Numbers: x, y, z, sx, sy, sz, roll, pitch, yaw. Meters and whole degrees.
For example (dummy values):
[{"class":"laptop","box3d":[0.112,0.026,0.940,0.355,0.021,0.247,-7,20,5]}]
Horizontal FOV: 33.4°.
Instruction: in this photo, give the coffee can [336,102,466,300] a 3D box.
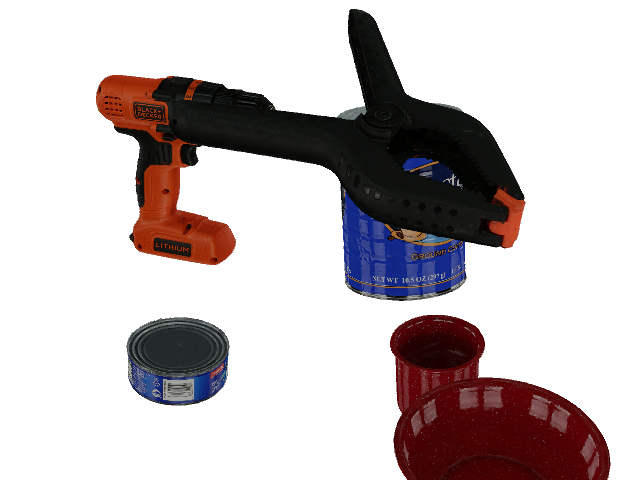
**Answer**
[{"class":"coffee can","box3d":[0.067,-0.034,0.872,0.103,0.140,0.103,-3,18,1]}]

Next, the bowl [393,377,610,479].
[{"class":"bowl","box3d":[0.136,0.176,0.819,0.162,0.055,0.162,0,33,0]}]

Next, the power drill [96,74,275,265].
[{"class":"power drill","box3d":[-0.127,-0.071,1.058,0.185,0.188,0.057,10,30,20]}]

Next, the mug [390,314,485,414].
[{"class":"mug","box3d":[0.124,0.128,1.079,0.093,0.081,0.117,21,39,33]}]

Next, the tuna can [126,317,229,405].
[{"class":"tuna can","box3d":[-0.120,0.102,0.902,0.086,0.034,0.086,3,29,-2]}]

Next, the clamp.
[{"class":"clamp","box3d":[0.024,-0.057,0.619,0.164,0.036,0.210,-28,52,-25]}]
